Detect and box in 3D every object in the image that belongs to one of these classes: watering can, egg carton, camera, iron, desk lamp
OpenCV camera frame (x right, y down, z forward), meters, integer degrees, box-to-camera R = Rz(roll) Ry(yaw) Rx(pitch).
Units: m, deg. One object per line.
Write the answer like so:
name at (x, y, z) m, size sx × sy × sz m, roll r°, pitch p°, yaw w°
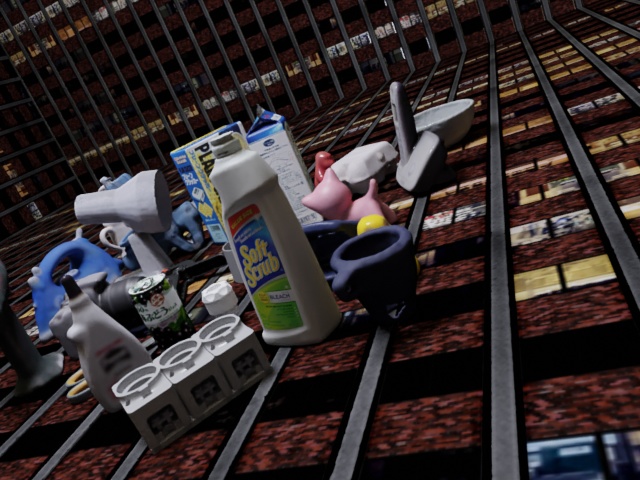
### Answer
watering can at (-0.457, -0.048, 1.362) m, size 0.100 × 0.194 × 0.173 m, roll -19°, pitch 19°, yaw 13°
egg carton at (0.091, -0.147, 1.174) m, size 0.107 × 0.069 × 0.151 m, roll -5°, pitch 25°, yaw 43°
camera at (-0.353, 0.106, 0.947) m, size 0.136 × 0.101 × 0.143 m, roll -20°, pitch 18°, yaw 11°
iron at (-0.510, 0.080, 1.150) m, size 0.118 × 0.142 × 0.258 m, roll -18°, pitch 19°, yaw 17°
desk lamp at (-0.364, -0.012, 1.115) m, size 0.203 × 0.214 × 0.118 m, roll -22°, pitch 18°, yaw 4°

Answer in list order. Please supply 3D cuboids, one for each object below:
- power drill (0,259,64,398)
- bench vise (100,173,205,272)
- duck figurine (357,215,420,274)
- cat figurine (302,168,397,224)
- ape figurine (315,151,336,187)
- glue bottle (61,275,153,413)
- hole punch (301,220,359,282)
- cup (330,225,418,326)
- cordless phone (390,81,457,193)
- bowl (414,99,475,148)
power drill at (-0.479, 0.125, 0.874) m, size 0.076 × 0.209 × 0.229 m, roll -29°, pitch 19°, yaw -16°
bench vise at (-0.358, -0.060, 1.232) m, size 0.208 × 0.220 × 0.121 m, roll -31°, pitch 20°, yaw -22°
duck figurine at (0.074, 0.008, 0.729) m, size 0.078 × 0.086 × 0.104 m, roll -29°, pitch 19°, yaw -18°
cat figurine at (0.042, -0.059, 0.907) m, size 0.127 × 0.118 × 0.067 m, roll -13°, pitch 21°, yaw 30°
ape figurine at (0.017, -0.145, 1.222) m, size 0.076 × 0.092 × 0.078 m, roll -9°, pitch 23°, yaw 38°
glue bottle at (-0.264, 0.118, 0.688) m, size 0.037 × 0.173 × 0.078 m, roll -1°, pitch 28°, yaw 49°
hole punch at (0.007, 0.003, 0.816) m, size 0.108 × 0.091 × 0.101 m, roll -14°, pitch 20°, yaw 27°
cup at (0.062, 0.050, 0.609) m, size 0.091 × 0.095 × 0.118 m, roll -7°, pitch 24°, yaw 41°
cordless phone at (0.160, -0.183, 1.003) m, size 0.094 × 0.185 × 0.147 m, roll -24°, pitch 18°, yaw -1°
bowl at (0.254, -0.233, 1.212) m, size 0.167 × 0.075 × 0.167 m, roll -21°, pitch 18°, yaw 7°
